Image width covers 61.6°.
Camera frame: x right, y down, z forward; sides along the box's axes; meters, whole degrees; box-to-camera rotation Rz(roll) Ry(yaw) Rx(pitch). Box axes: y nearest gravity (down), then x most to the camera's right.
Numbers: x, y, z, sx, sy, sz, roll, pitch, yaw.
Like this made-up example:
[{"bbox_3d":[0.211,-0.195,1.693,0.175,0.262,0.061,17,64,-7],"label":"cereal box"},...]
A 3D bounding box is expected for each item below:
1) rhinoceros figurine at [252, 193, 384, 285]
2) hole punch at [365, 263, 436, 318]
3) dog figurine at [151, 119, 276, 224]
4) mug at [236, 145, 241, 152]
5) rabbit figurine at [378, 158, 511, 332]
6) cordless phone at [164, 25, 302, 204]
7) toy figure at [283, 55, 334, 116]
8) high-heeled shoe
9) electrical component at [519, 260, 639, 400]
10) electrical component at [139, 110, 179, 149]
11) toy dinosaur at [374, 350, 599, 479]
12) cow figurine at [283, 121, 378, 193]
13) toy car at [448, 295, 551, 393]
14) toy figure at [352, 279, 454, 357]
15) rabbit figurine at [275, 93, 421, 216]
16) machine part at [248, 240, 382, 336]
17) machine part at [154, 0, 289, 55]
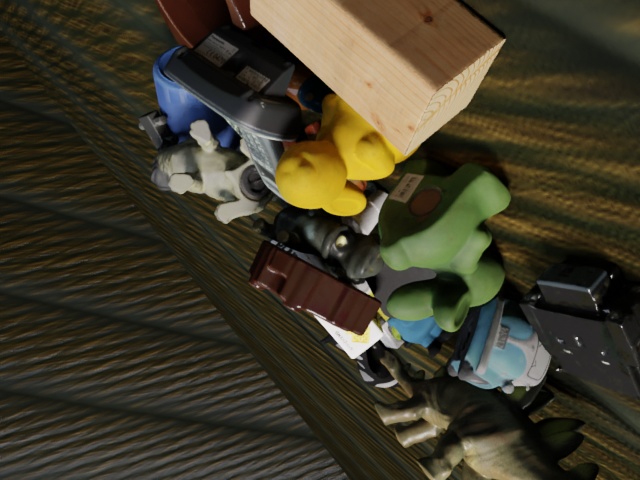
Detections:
[{"bbox_3d":[-0.001,-0.002,0.674,0.191,0.073,0.112,23,165,48],"label":"rhinoceros figurine"},{"bbox_3d":[0.131,0.036,0.705,0.116,0.092,0.142,-5,124,33],"label":"hole punch"},{"bbox_3d":[-0.154,-0.095,0.793,0.172,0.121,0.191,34,171,-21],"label":"dog figurine"},{"bbox_3d":[-0.109,-0.113,0.861,0.081,0.107,0.110,22,-158,-23],"label":"mug"},{"bbox_3d":[0.144,0.020,0.566,0.121,0.159,0.170,6,148,49],"label":"rabbit figurine"},{"bbox_3d":[-0.081,-0.127,0.601,0.147,0.089,0.184,37,161,25],"label":"cordless phone"},{"bbox_3d":[-0.031,-0.190,0.655,0.155,0.064,0.057,30,122,38],"label":"toy figure"},{"bbox_3d":[0.113,0.214,1.034,0.248,0.086,0.145,27,145,-21],"label":"high-heeled shoe"},{"bbox_3d":[0.265,0.081,0.519,0.134,0.058,0.115,56,157,-18],"label":"electrical component"},{"bbox_3d":[-0.262,-0.175,0.866,0.094,0.021,0.063,7,130,50],"label":"electrical component"},{"bbox_3d":[0.217,0.245,0.686,0.105,0.198,0.472,51,172,-29],"label":"toy dinosaur"},{"bbox_3d":[0.000,-0.090,0.731,0.127,0.085,0.195,57,157,-1],"label":"cow figurine"},{"bbox_3d":[0.221,0.136,0.649,0.103,0.109,0.161,21,163,11],"label":"toy car"},{"bbox_3d":[0.118,0.094,0.814,0.180,0.082,0.089,44,161,9],"label":"toy figure"},{"bbox_3d":[0.018,-0.094,0.561,0.122,0.173,0.162,42,155,10],"label":"rabbit figurine"},{"bbox_3d":[-0.010,0.061,0.685,0.179,0.056,0.179,27,178,1],"label":"machine part"},{"bbox_3d":[-0.123,-0.301,0.615,0.201,0.087,0.201,26,147,47],"label":"machine part"}]
